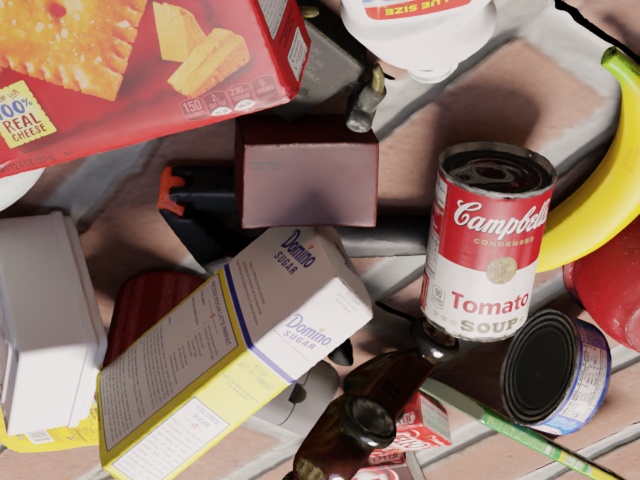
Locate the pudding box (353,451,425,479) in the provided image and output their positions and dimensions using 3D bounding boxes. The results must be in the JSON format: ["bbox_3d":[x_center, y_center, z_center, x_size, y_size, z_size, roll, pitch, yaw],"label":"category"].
[{"bbox_3d":[0.045,0.218,0.953,0.090,0.039,0.113,-10,140,14],"label":"pudding box"}]

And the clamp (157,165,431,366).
[{"bbox_3d":[-0.005,0.001,0.690,0.209,0.036,0.165,31,127,-30],"label":"clamp"}]

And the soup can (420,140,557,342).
[{"bbox_3d":[0.098,0.001,0.636,0.068,0.068,0.102,3,120,-2],"label":"soup can"}]

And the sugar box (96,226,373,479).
[{"bbox_3d":[-0.055,0.063,0.630,0.176,0.093,0.048,-37,122,9],"label":"sugar box"}]

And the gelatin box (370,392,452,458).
[{"bbox_3d":[0.059,0.151,0.860,0.073,0.030,0.089,-13,156,18],"label":"gelatin box"}]

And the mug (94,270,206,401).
[{"bbox_3d":[-0.097,0.074,0.749,0.117,0.081,0.093,-7,140,11],"label":"mug"}]

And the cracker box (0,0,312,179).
[{"bbox_3d":[-0.116,-0.141,0.459,0.164,0.072,0.213,-12,126,16],"label":"cracker box"}]

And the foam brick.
[{"bbox_3d":[-0.009,-0.040,0.610,0.078,0.051,0.053,0,115,-8],"label":"foam brick"}]

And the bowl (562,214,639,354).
[{"bbox_3d":[0.245,0.035,0.706,0.162,0.055,0.162,2,141,1],"label":"bowl"}]

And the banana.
[{"bbox_3d":[0.168,-0.037,0.640,0.069,0.037,0.198,19,139,3],"label":"banana"}]

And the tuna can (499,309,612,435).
[{"bbox_3d":[0.167,0.094,0.759,0.033,0.086,0.086,20,138,-22],"label":"tuna can"}]

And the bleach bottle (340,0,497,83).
[{"bbox_3d":[0.050,-0.144,0.458,0.102,0.068,0.251,-3,157,8],"label":"bleach bottle"}]

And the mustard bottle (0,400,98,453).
[{"bbox_3d":[-0.159,0.123,0.831,0.192,0.058,0.096,-6,137,10],"label":"mustard bottle"}]
